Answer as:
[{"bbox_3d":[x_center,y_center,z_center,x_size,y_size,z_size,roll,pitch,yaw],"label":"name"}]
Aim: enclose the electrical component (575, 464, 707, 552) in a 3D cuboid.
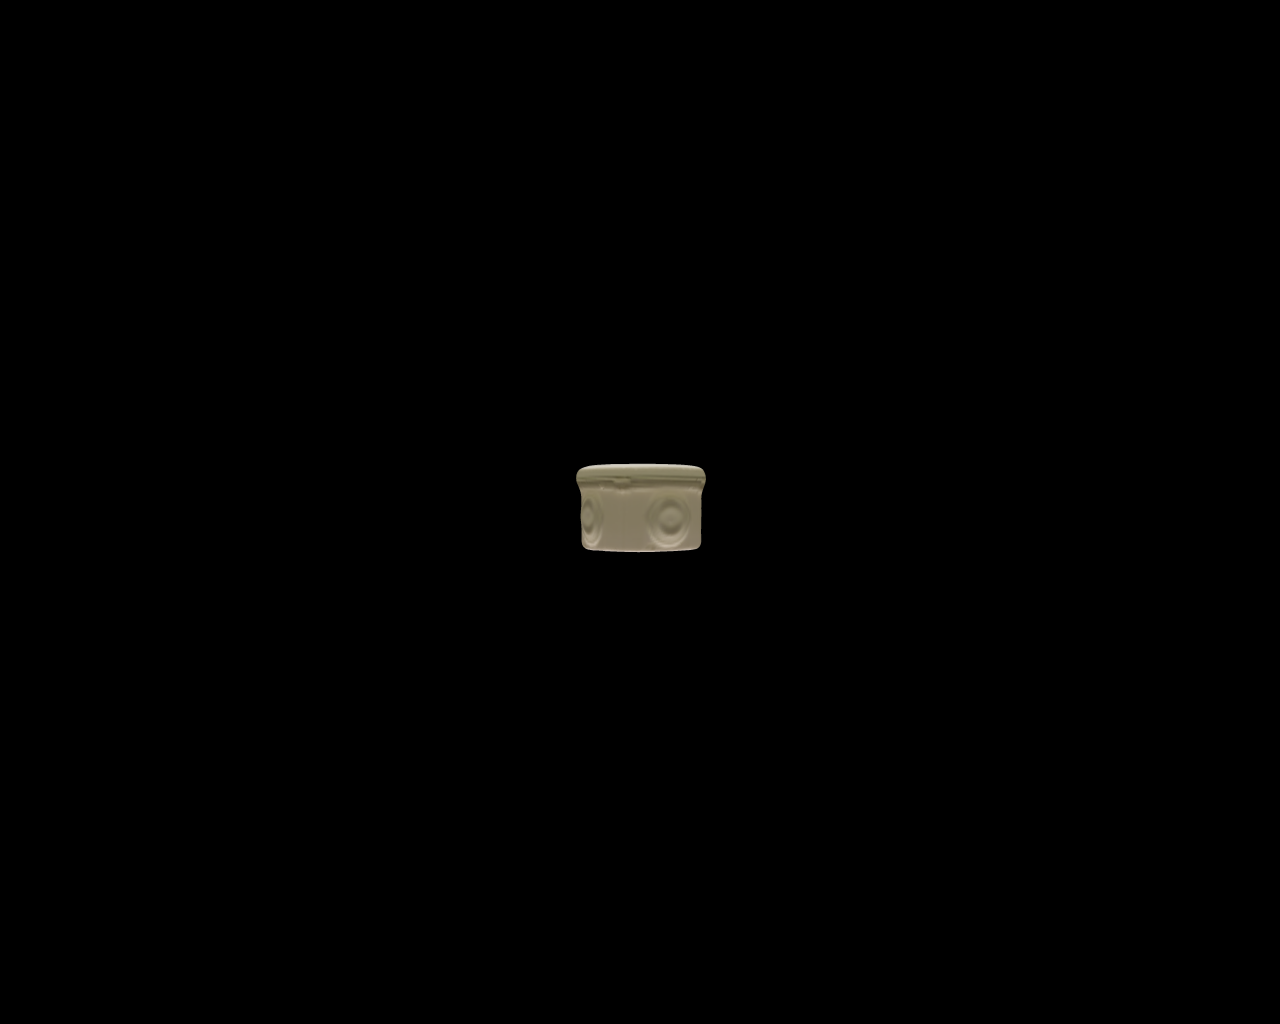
[{"bbox_3d":[0.001,-0.003,0.650,0.080,0.051,0.080,0,0,0],"label":"electrical component"}]
